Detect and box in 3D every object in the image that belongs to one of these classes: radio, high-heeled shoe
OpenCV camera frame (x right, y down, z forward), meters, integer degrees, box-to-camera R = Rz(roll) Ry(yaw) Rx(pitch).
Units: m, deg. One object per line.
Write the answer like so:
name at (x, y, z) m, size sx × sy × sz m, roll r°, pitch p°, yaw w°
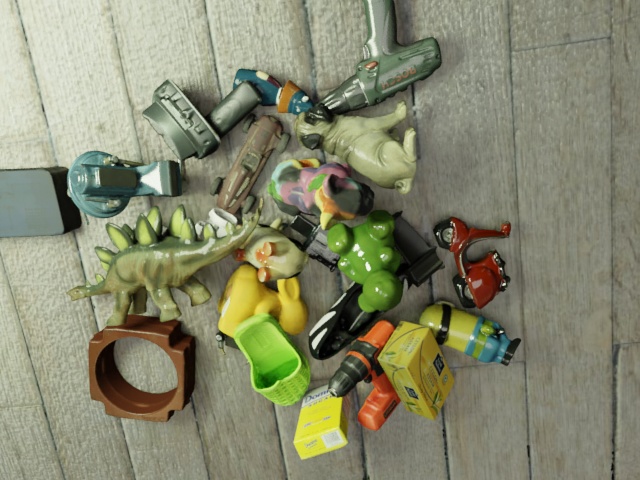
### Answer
radio at (-0.598, -0.073, 1.047) m, size 0.230 × 0.073 × 0.131 m, roll -2°, pitch 103°, yaw 4°
high-heeled shoe at (0.082, 0.130, 0.999) m, size 0.249 × 0.145 × 0.086 m, roll -37°, pitch 99°, yaw 14°

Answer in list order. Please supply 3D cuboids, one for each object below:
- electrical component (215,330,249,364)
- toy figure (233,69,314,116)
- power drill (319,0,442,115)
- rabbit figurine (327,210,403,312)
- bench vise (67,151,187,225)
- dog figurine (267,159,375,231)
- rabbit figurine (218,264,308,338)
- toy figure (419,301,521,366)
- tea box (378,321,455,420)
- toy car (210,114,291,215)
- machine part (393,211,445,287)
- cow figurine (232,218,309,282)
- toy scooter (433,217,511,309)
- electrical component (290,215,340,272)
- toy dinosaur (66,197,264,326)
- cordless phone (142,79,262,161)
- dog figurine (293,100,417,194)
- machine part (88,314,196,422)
electrical component at (-0.159, 0.201, 1.090) m, size 0.102 × 0.045 × 0.078 m, roll 24°, pitch 106°, yaw -1°
toy figure at (-0.078, -0.261, 0.959) m, size 0.154 × 0.064 × 0.058 m, roll 19°, pitch 78°, yaw -2°
power drill at (0.079, -0.336, 0.917) m, size 0.232 × 0.086 × 0.207 m, roll -15°, pitch 98°, yaw 9°
rabbit figurine at (0.089, 0.061, 0.930) m, size 0.121 × 0.170 × 0.158 m, roll -14°, pitch 133°, yaw -1°
bench vise at (-0.372, -0.103, 0.986) m, size 0.241 × 0.223 × 0.128 m, roll -6°, pitch 101°, yaw 37°
dog figurine at (-0.005, -0.079, 0.918) m, size 0.192 × 0.219 × 0.108 m, roll 7°, pitch 101°, yaw 2°
rabbit figurine at (-0.097, 0.119, 1.045) m, size 0.173 × 0.122 × 0.162 m, roll 25°, pitch 96°, yaw -16°
toy figure at (0.276, 0.175, 1.006) m, size 0.180 × 0.089 × 0.082 m, roll 25°, pitch 103°, yaw 21°
tea box at (0.184, 0.245, 1.009) m, size 0.068 × 0.098 × 0.169 m, roll 7°, pitch 139°, yaw 44°
toy car at (-0.133, -0.137, 1.000) m, size 0.089 × 0.053 × 0.202 m, roll 31°, pitch 103°, yaw -6°
machine part at (0.167, 0.014, 1.002) m, size 0.084 × 0.039 × 0.139 m, roll -34°, pitch 87°, yaw -9°
cow figurine at (-0.090, 0.010, 0.972) m, size 0.127 × 0.195 × 0.085 m, roll 3°, pitch 105°, yaw -36°
toy scooter at (0.300, 0.033, 0.994) m, size 0.135 × 0.075 × 0.183 m, roll -20°, pitch 97°, yaw 9°
electrical component at (-0.002, -0.003, 1.024) m, size 0.119 × 0.048 × 0.075 m, roll 38°, pitch 103°, yaw -7°
toy dinosaur at (-0.283, 0.041, 0.964) m, size 0.472 × 0.105 × 0.198 m, roll -13°, pitch 103°, yaw 21°
cordless phone at (-0.205, -0.239, 0.946) m, size 0.184 × 0.089 × 0.146 m, roll -35°, pitch 99°, yaw 22°
dog figurine at (0.057, -0.148, 0.907) m, size 0.191 × 0.172 × 0.121 m, roll -6°, pitch 141°, yaw -6°
machine part at (-0.361, 0.259, 1.102) m, size 0.202 × 0.087 × 0.200 m, roll 5°, pitch 105°, yaw 2°
